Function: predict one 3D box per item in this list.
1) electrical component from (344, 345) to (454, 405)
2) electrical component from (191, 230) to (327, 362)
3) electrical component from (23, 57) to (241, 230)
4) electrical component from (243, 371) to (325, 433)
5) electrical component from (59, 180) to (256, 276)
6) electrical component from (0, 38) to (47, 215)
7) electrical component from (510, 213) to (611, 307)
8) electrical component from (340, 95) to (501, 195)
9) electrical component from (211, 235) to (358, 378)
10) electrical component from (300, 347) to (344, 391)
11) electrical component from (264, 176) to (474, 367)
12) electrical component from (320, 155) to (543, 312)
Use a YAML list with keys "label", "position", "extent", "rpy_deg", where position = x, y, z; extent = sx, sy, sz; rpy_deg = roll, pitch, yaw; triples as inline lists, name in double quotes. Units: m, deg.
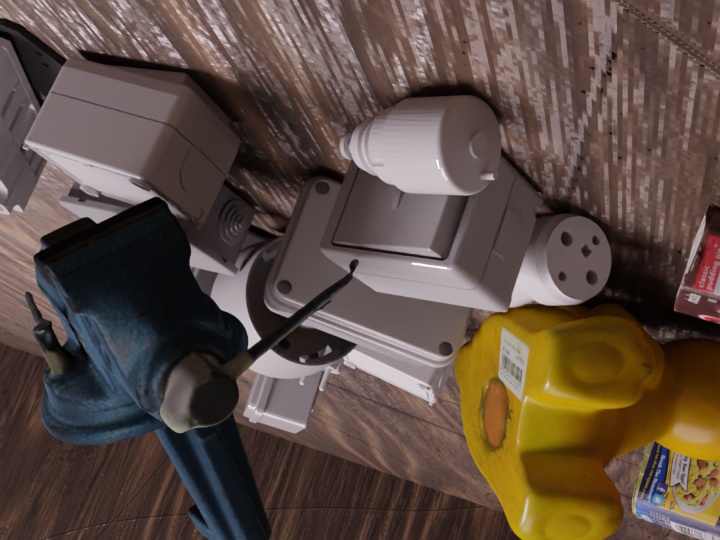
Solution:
- label: "electrical component"
  position: [0.027, 0.052, 0.829]
  extent: [0.096, 0.061, 0.061]
  rpy_deg: [24, 166, 14]
- label: "electrical component"
  position: [-0.073, 0.019, 0.788]
  extent: [0.113, 0.078, 0.057]
  rpy_deg: [23, 169, -14]
- label: "electrical component"
  position: [-0.119, -0.070, 0.552]
  extent: [0.096, 0.061, 0.062]
  rpy_deg: [18, 168, 26]
- label: "electrical component"
  position: [-0.064, 0.090, 0.990]
  extent: [0.056, 0.108, 0.108]
  rpy_deg: [18, 167, -4]
- label: "electrical component"
  position: [-0.127, -0.041, 0.692]
  extent: [0.100, 0.048, 0.100]
  rpy_deg: [12, 164, 30]
- label: "electrical component"
  position: [-0.250, -0.092, 0.625]
  extent: [0.105, 0.060, 0.186]
  rpy_deg: [22, 167, -4]
- label: "electrical component"
  position: [0.091, -0.004, 0.535]
  extent: [0.045, 0.045, 0.055]
  rpy_deg: [27, 165, -26]
- label: "electrical component"
  position: [0.023, -0.052, 0.452]
  extent: [0.078, 0.040, 0.040]
  rpy_deg: [6, 161, 45]
- label: "electrical component"
  position: [-0.044, 0.022, 0.725]
  extent: [0.099, 0.099, 0.064]
  rpy_deg: [25, 160, -19]
- label: "electrical component"
  position: [-0.027, 0.062, 0.894]
  extent: [0.066, 0.076, 0.047]
  rpy_deg: [13, 165, 25]
- label: "electrical component"
  position: [0.009, 0.003, 0.609]
  extent: [0.113, 0.078, 0.057]
  rpy_deg: [21, 169, -5]
- label: "electrical component"
  position: [0.026, -0.024, 0.512]
  extent: [0.096, 0.061, 0.061]
  rpy_deg: [9, 163, 39]
